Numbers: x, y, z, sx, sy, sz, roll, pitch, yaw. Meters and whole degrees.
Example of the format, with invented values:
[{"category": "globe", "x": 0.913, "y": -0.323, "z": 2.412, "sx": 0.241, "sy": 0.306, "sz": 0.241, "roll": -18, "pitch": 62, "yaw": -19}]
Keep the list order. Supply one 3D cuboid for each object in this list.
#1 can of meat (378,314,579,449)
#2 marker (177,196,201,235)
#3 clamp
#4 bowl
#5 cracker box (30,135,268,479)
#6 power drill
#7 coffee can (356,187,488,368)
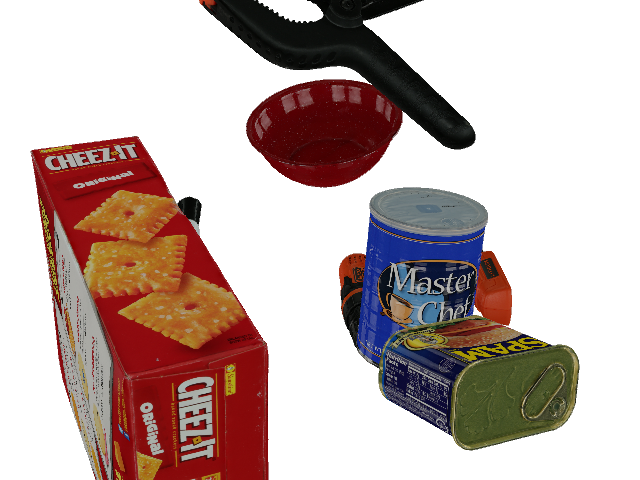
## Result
[{"category": "can of meat", "x": 0.100, "y": 0.087, "z": 0.690, "sx": 0.101, "sy": 0.057, "sz": 0.084, "roll": -6, "pitch": 15, "yaw": -31}, {"category": "marker", "x": -0.101, "y": 0.012, "z": 0.804, "sx": 0.020, "sy": 0.121, "sz": 0.020, "roll": -2, "pitch": -43, "yaw": -2}, {"category": "clamp", "x": 0.020, "y": -0.144, "z": 0.737, "sx": 0.210, "sy": 0.164, "sz": 0.036, "roll": 6, "pitch": -27, "yaw": -8}, {"category": "bowl", "x": 0.006, "y": -0.103, "z": 1.109, "sx": 0.162, "sy": 0.055, "sz": 0.162, "roll": -4, "pitch": 39, "yaw": 3}, {"category": "cracker box", "x": -0.093, "y": 0.064, "z": 0.566, "sx": 0.072, "sy": 0.164, "sz": 0.214, "roll": -11, "pitch": 34, "yaw": -20}, {"category": "power drill", "x": 0.116, "y": 0.065, "z": 1.201, "sx": 0.187, "sy": 0.057, "sz": 0.184, "roll": -3, "pitch": 28, "yaw": -3}, {"category": "coffee can", "x": 0.088, "y": 0.035, "z": 0.947, "sx": 0.103, "sy": 0.140, "sz": 0.103, "roll": 4, "pitch": 22, "yaw": -2}]
